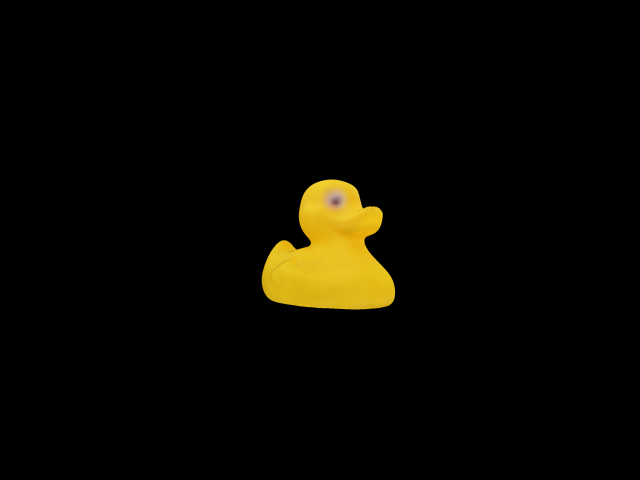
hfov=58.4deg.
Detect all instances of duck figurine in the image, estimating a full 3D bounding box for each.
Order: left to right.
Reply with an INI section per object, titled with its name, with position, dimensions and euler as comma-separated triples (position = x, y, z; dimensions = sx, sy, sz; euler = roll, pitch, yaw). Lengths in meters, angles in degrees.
[duck figurine]
position = 0.004, 0.001, 0.400
dimensions = 0.104, 0.086, 0.078
euler = 0, 0, 44
